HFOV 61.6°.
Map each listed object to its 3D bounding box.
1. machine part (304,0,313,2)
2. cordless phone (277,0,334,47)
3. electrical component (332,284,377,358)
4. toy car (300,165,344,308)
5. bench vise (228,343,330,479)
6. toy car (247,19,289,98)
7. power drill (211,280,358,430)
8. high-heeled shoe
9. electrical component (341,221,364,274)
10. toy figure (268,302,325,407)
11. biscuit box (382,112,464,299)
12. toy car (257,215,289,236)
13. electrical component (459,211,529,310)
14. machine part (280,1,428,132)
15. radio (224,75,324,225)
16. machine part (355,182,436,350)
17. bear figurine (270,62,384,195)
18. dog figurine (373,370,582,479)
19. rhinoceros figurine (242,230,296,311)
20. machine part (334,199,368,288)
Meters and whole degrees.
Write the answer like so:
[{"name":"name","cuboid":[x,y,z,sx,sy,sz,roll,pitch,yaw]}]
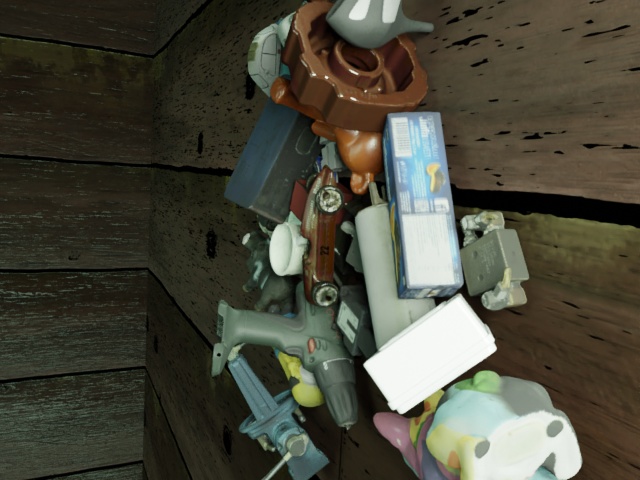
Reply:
[{"name":"machine part","cuboid":[0.003,-0.442,0.744,0.201,0.087,0.202,-54,43,17]},{"name":"cordless phone","cuboid":[0.022,-0.338,0.788,0.184,0.088,0.147,-54,42,32]},{"name":"electrical component","cuboid":[0.063,0.116,0.722,0.119,0.048,0.074,40,125,57]},{"name":"toy car","cuboid":[-0.002,-0.002,0.748,0.089,0.053,0.201,-112,21,-67]},{"name":"bench vise","cuboid":[-0.088,0.282,0.895,0.240,0.129,0.223,56,176,3]},{"name":"toy car","cuboid":[-0.075,-0.318,0.950,0.109,0.103,0.161,32,120,59]},{"name":"power drill","cuboid":[-0.053,0.158,0.782,0.085,0.207,0.232,97,170,-54]},{"name":"high-heeled shoe","cuboid":[0.074,-0.337,0.597,0.086,0.145,0.248,11,101,63]},{"name":"electrical component","cuboid":[0.062,0.016,0.719,0.094,0.021,0.063,36,126,25]},{"name":"toy figure","cuboid":[-0.032,0.186,0.882,0.180,0.082,0.089,53,156,41]},{"name":"biscuit box","cuboid":[0.108,-0.040,0.588,0.062,0.059,0.202,90,178,-71]},{"name":"toy car","cuboid":[-0.079,-0.099,1.010,0.074,0.056,0.201,53,137,42]},{"name":"electrical component","cuboid":[0.164,0.018,0.521,0.078,0.045,0.102,-30,63,59]},{"name":"machine part","cuboid":[0.041,-0.206,0.641,0.056,0.179,0.179,123,139,-53]},{"name":"radio","cuboid":[-0.062,-0.146,0.870,0.131,0.073,0.229,33,98,56]},{"name":"machine part","cuboid":[0.091,0.045,0.634,0.079,0.079,0.243,-39,56,58]},{"name":"bear figurine","cuboid":[0.028,-0.164,0.712,0.120,0.132,0.196,-45,40,27]},{"name":"dog figurine","cuboid":[0.127,0.184,0.510,0.219,0.108,0.191,24,136,66]},{"name":"rhinoceros figurine","cuboid":[-0.105,0.055,1.039,0.190,0.073,0.112,-124,41,-48]},{"name":"machine part","cuboid":[0.038,0.003,0.789,0.084,0.039,0.138,-112,32,-47]}]
